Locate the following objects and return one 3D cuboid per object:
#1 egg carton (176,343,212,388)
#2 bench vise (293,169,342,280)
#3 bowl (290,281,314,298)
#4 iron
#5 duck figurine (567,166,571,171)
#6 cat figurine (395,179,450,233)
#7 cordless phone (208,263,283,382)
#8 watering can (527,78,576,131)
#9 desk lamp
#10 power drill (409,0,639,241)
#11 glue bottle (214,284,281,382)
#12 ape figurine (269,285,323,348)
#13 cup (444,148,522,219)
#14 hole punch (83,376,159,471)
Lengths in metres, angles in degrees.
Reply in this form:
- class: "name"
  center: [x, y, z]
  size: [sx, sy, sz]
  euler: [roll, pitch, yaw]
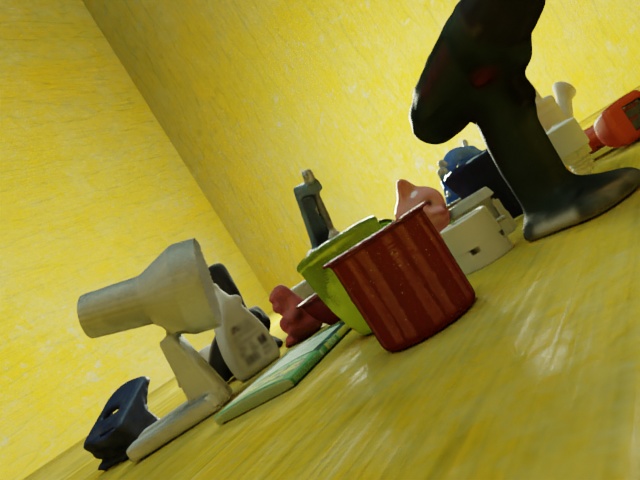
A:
- class: "egg carton"
  center: [-0.205, 0.235, 1.082]
  size: [0.150, 0.069, 0.107]
  euler: [-34, -2, 36]
- class: "bench vise"
  center: [0.002, 0.007, 0.920]
  size: [0.207, 0.219, 0.122]
  euler: [-34, -2, 39]
- class: "bowl"
  center: [-0.004, 0.108, 1.177]
  size: [0.167, 0.074, 0.167]
  euler: [-32, -2, -1]
- class: "iron"
  center: [0.274, -0.113, 1.076]
  size: [0.118, 0.141, 0.259]
  euler: [-34, -2, 35]
- class: "duck figurine"
  center: [0.294, -0.107, 0.750]
  size: [0.077, 0.086, 0.105]
  euler: [-33, -2, 14]
- class: "cat figurine"
  center: [0.109, -0.012, 0.669]
  size: [0.128, 0.117, 0.067]
  euler: [-32, -2, -24]
- class: "cordless phone"
  center: [-0.162, 0.134, 0.972]
  size: [0.094, 0.185, 0.148]
  euler: [-33, -2, 23]
- class: "watering can"
  center: [0.358, -0.203, 0.964]
  size: [0.173, 0.194, 0.100]
  euler: [-31, -2, -34]
- class: "desk lamp"
  center: [-0.197, 0.129, 0.732]
  size: [0.203, 0.213, 0.118]
  euler: [-32, -2, -6]
- class: "power drill"
  center: [0.170, -0.112, 0.484]
  size: [0.076, 0.208, 0.229]
  euler: [-32, -2, -25]
- class: "glue bottle"
  center: [-0.132, 0.117, 0.841]
  size: [0.078, 0.173, 0.037]
  euler: [-31, -2, -40]
- class: "ape figurine"
  center: [-0.045, 0.111, 0.883]
  size: [0.076, 0.092, 0.078]
  euler: [-33, -2, 3]
- class: "cup"
  center: [0.218, -0.064, 0.734]
  size: [0.091, 0.095, 0.118]
  euler: [-32, -2, -1]
- class: "hole punch"
  center: [-0.283, 0.261, 0.824]
  size: [0.108, 0.091, 0.101]
  euler: [-34, -2, 29]
